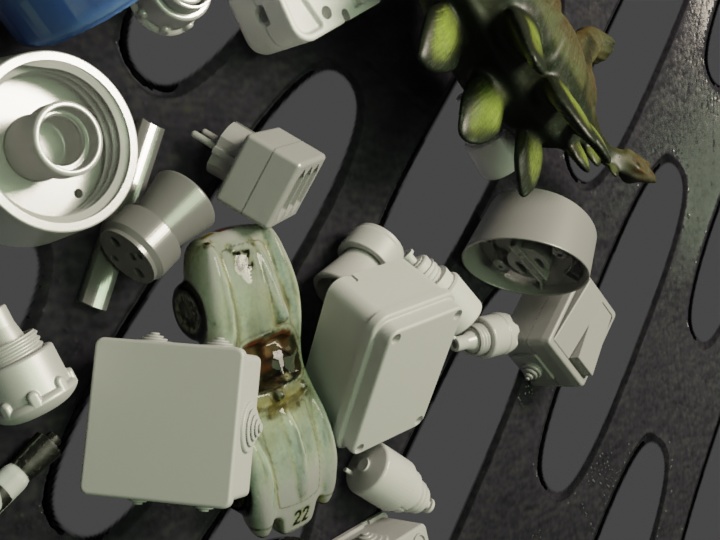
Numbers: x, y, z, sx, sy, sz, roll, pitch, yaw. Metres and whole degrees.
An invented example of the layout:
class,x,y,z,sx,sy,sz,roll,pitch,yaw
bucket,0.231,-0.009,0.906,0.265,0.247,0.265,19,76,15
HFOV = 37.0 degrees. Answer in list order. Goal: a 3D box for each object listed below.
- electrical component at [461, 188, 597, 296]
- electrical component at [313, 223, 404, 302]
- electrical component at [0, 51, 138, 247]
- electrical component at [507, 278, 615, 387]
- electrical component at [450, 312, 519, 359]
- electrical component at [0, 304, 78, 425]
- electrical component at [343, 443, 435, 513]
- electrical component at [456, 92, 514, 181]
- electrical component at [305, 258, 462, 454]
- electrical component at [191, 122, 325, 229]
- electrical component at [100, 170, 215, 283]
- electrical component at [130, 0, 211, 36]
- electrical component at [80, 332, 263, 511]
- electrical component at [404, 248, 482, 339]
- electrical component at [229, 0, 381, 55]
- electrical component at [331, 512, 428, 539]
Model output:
class,x,y,z,sx,sy,sz,roll,pitch,yaw
electrical component,0.136,-0.016,0.848,0.099,0.099,0.064,47,52,-30
electrical component,0.000,0.000,0.756,0.045,0.045,0.055,54,54,-26
electrical component,-0.174,-0.068,0.590,0.108,0.060,0.108,4,85,-42
electrical component,0.165,0.053,0.893,0.061,0.061,0.096,49,57,-29
electrical component,0.095,0.054,0.848,0.061,0.035,0.035,-9,93,-40
electrical component,-0.186,0.050,0.583,0.048,0.048,0.062,-32,101,-39
electrical component,0.025,0.154,0.771,0.078,0.040,0.040,38,63,-34
electrical component,0.101,-0.108,0.860,0.040,0.040,0.078,-52,119,-32
electrical component,0.013,0.058,0.719,0.078,0.057,0.113,-18,136,-42
electrical component,-0.072,-0.069,0.685,0.047,0.077,0.066,-60,175,15
electrical component,-0.120,-0.025,0.635,0.055,0.045,0.045,-50,119,-32
electrical component,-0.109,-0.172,0.654,0.048,0.062,0.048,4,82,-35
electrical component,-0.106,0.087,0.619,0.048,0.100,0.099,35,59,-78
electrical component,0.058,0.016,0.812,0.078,0.040,0.040,49,57,-18
electrical component,-0.038,-0.186,0.724,0.095,0.059,0.053,-39,113,-37
electrical component,0.011,0.228,0.747,0.100,0.048,0.099,-20,101,-42
